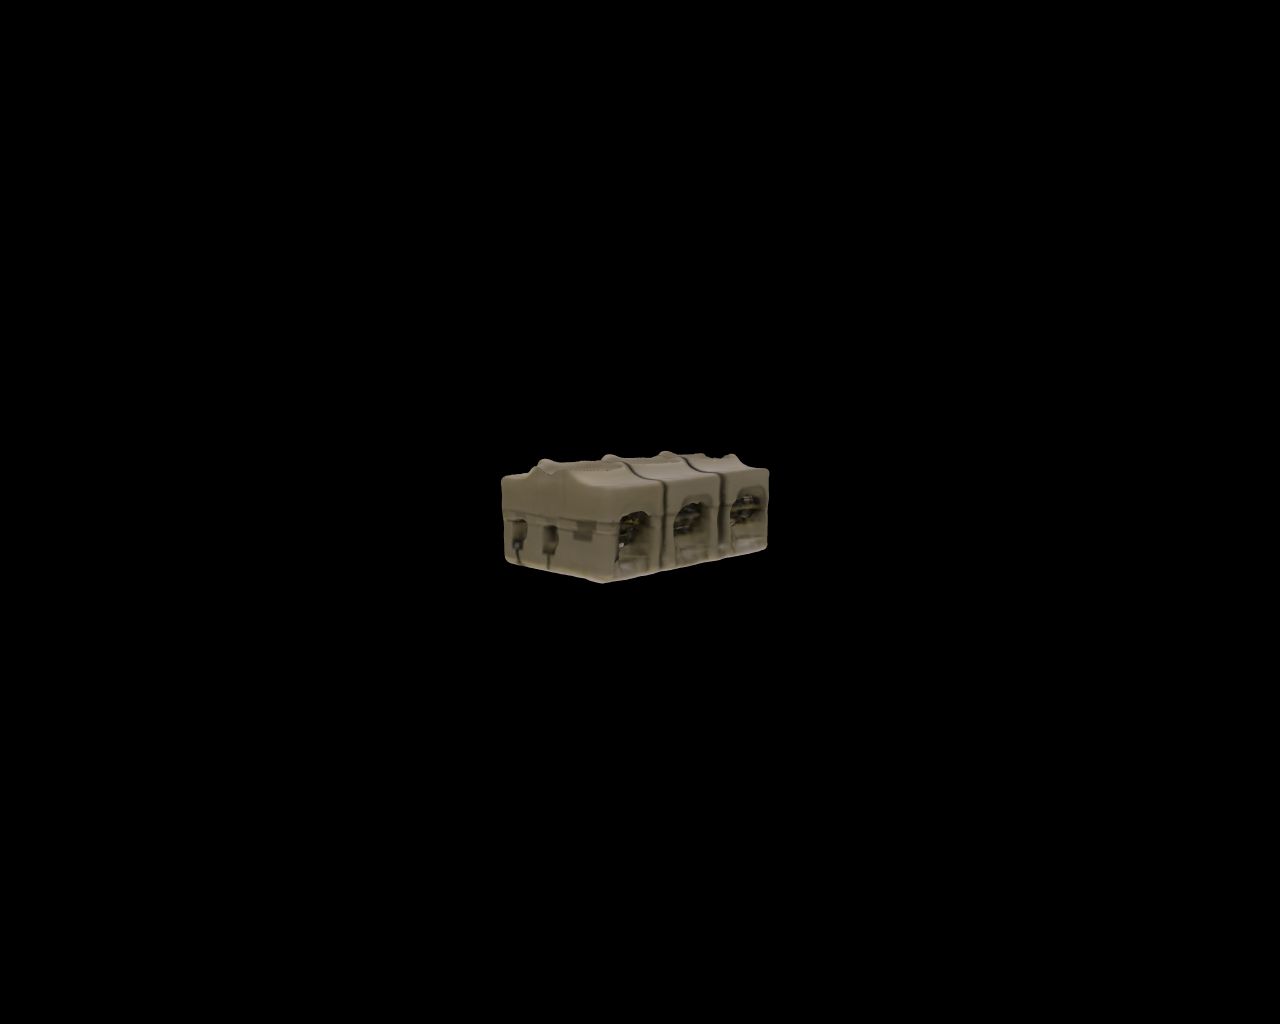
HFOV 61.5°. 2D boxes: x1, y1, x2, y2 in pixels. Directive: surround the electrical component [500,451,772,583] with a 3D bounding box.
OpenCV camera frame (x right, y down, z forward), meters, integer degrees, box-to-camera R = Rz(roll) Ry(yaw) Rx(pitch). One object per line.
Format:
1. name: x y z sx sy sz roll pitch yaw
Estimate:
1. electrical component: 0.001 -0.003 0.650 0.089 0.061 0.150 6 9 43
